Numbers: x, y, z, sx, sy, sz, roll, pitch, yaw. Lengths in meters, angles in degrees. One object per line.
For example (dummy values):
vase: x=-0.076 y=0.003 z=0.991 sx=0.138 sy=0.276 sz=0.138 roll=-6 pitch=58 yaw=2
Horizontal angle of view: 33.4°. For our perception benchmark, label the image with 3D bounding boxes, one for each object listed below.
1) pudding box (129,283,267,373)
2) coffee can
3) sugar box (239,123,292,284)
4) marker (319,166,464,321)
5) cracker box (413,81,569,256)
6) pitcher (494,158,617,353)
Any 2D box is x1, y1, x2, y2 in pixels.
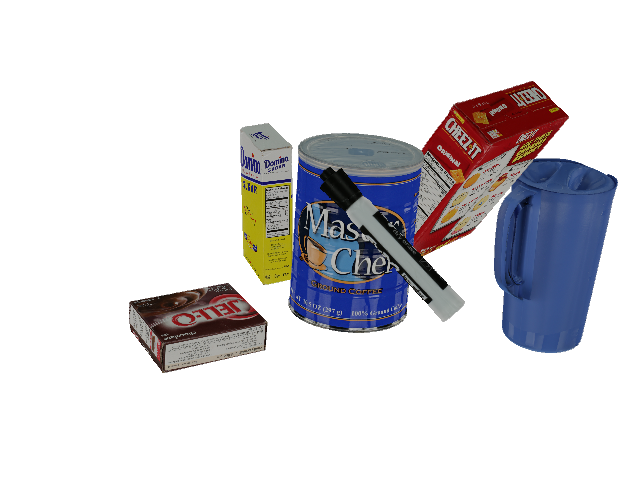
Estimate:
pudding box: x=-0.121 y=0.085 z=1.054 sx=0.113 sy=0.039 sz=0.090 roll=-12 pitch=28 yaw=-27
coffee can: x=0.028 y=-0.008 z=0.887 sx=0.103 sy=0.140 sz=0.103 roll=4 pitch=21 yaw=-2
sugar box: x=-0.067 y=-0.045 z=1.303 sx=0.048 sy=0.176 sz=0.093 roll=-11 pitch=26 yaw=-18
marker: x=0.043 y=0.001 z=0.670 sx=0.020 sy=0.121 sz=0.020 roll=-42 pitch=-4 yaw=-4
cracker box: x=0.163 y=-0.076 z=1.227 sx=0.163 sy=0.072 sz=0.214 roll=-22 pitch=-25 yaw=-45
pitcher: x=0.297 y=0.023 z=1.401 sx=0.149 sy=0.243 sz=0.145 roll=5 pitch=24 yaw=5
